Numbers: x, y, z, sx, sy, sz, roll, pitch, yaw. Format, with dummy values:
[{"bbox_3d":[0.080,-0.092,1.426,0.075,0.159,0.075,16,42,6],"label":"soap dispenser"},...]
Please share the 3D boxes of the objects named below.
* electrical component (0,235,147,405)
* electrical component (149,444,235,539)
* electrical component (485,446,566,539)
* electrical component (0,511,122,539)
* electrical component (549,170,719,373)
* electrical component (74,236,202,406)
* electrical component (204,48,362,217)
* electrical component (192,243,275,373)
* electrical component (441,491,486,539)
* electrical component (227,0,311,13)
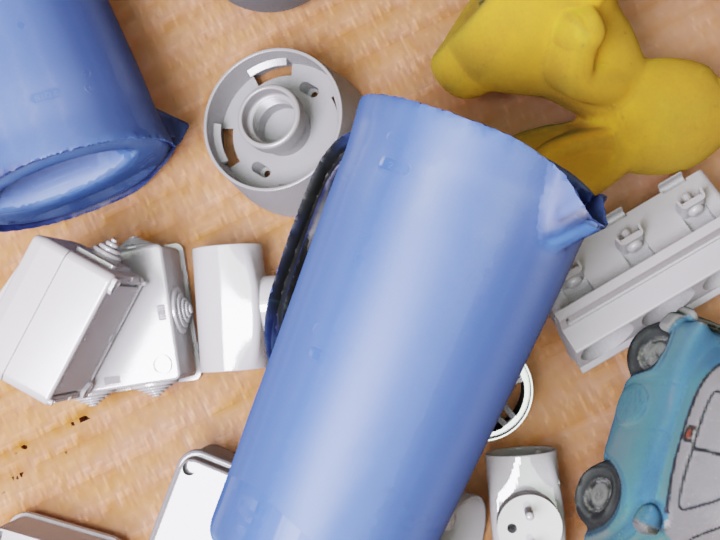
[{"bbox_3d":[-0.171,0.021,0.616,0.061,0.062,0.096,28,90,6],"label":"electrical component"},{"bbox_3d":[-0.065,0.161,0.654,0.113,0.057,0.078,21,90,5],"label":"electrical component"},{"bbox_3d":[0.098,0.146,0.629,0.043,0.079,0.077,-5,87,6],"label":"electrical component"},{"bbox_3d":[-0.197,0.214,0.663,0.078,0.057,0.113,15,89,5],"label":"electrical component"},{"bbox_3d":[0.166,-0.001,0.636,0.121,0.078,0.063,-31,64,3],"label":"electrical component"},{"bbox_3d":[-0.152,0.032,0.671,0.100,0.048,0.099,-9,87,5],"label":"electrical component"},{"bbox_3d":[-0.045,-0.086,0.671,0.099,0.064,0.099,-3,80,16],"label":"electrical component"},{"bbox_3d":[-0.062,0.022,0.666,0.079,0.043,0.077,-5,87,5],"label":"electrical component"},{"bbox_3d":[0.033,0.171,0.628,0.064,0.099,0.099,21,90,12],"label":"electrical component"},{"bbox_3d":[-0.058,-0.213,0.666,0.108,0.060,0.108,0,88,5],"label":"electrical component"}]
